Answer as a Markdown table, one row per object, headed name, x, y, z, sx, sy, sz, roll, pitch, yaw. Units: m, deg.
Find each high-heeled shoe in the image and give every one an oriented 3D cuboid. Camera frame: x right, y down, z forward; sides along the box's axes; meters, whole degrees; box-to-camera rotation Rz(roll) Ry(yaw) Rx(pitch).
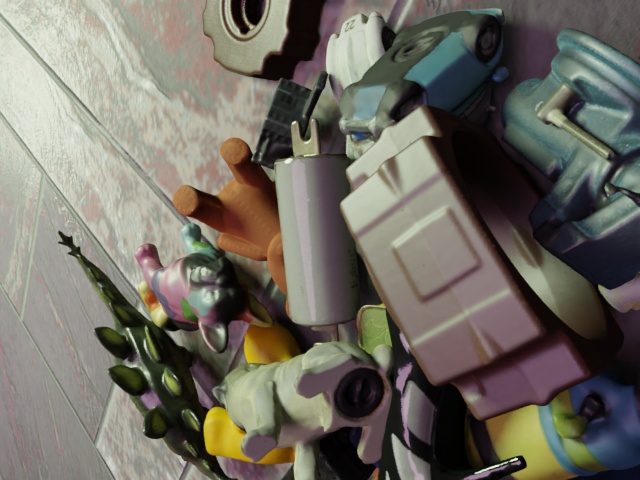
| name | x | y | z | sx | sy | sz | roll | pitch | yaw |
| --- | --- | --- | --- | --- | --- | --- | --- | --- | --- |
| high-heeled shoe | 0.071 | 0.114 | 0.456 | 0.145 | 0.086 | 0.249 | -36 | 66 | 36 |

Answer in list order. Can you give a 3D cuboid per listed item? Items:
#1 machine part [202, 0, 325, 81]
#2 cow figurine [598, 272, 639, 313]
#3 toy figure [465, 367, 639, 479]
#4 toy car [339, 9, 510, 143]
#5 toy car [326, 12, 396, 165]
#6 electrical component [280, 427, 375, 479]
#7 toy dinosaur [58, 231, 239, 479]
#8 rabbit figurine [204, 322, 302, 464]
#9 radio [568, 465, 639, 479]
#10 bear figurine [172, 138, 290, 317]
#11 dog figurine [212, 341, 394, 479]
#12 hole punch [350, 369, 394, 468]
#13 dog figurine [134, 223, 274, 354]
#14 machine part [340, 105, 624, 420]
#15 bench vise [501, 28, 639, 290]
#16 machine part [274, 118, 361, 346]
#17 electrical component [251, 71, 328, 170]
| name | x | y | z | sx | sy | sz | roll | pitch | yaw |
| --- | --- | --- | --- | --- | --- | --- | --- | --- | --- |
| machine part | -0.073 | -0.278 | 0.640 | 0.180 | 0.056 | 0.179 | 11 | 106 | 41 |
| cow figurine | 0.262 | 0.023 | 0.393 | 0.098 | 0.068 | 0.167 | -45 | 70 | 34 |
| toy figure | 0.189 | 0.153 | 0.430 | 0.082 | 0.089 | 0.180 | 43 | 136 | -15 |
| toy car | 0.100 | -0.126 | 0.477 | 0.109 | 0.161 | 0.102 | 18 | 151 | 55 |
| toy car | 0.054 | -0.131 | 0.555 | 0.074 | 0.056 | 0.201 | -11 | 91 | 42 |
| electrical component | 0.013 | 0.269 | 0.619 | 0.058 | 0.134 | 0.114 | 46 | 127 | 26 |
| toy dinosaur | -0.247 | 0.185 | 0.793 | 0.471 | 0.105 | 0.198 | 48 | 162 | 15 |
| rabbit figurine | -0.063 | 0.189 | 0.687 | 0.163 | 0.122 | 0.173 | -5 | 79 | 39 |
| radio | 0.276 | 0.212 | 0.372 | 0.229 | 0.073 | 0.131 | -39 | 32 | 40 |
| bear figurine | -0.062 | -0.008 | 0.636 | 0.120 | 0.131 | 0.196 | -44 | 57 | 1 |
| dog figurine | -0.021 | 0.147 | 0.555 | 0.121 | 0.172 | 0.191 | 64 | 168 | -18 |
| hole punch | 0.090 | 0.177 | 0.536 | 0.116 | 0.092 | 0.142 | 22 | 86 | 35 |
| dog figurine | -0.155 | 0.085 | 0.718 | 0.219 | 0.108 | 0.191 | 37 | 137 | 39 |
| machine part | 0.118 | 0.012 | 0.391 | 0.087 | 0.201 | 0.201 | -38 | 69 | 33 |
| bench vise | 0.224 | -0.093 | 0.341 | 0.129 | 0.224 | 0.240 | 33 | 111 | -18 |
| machine part | -0.001 | -0.002 | 0.554 | 0.079 | 0.079 | 0.243 | -1 | 98 | 42 |
| electrical component | -0.033 | -0.137 | 0.589 | 0.119 | 0.048 | 0.075 | 122 | 165 | -56 |
